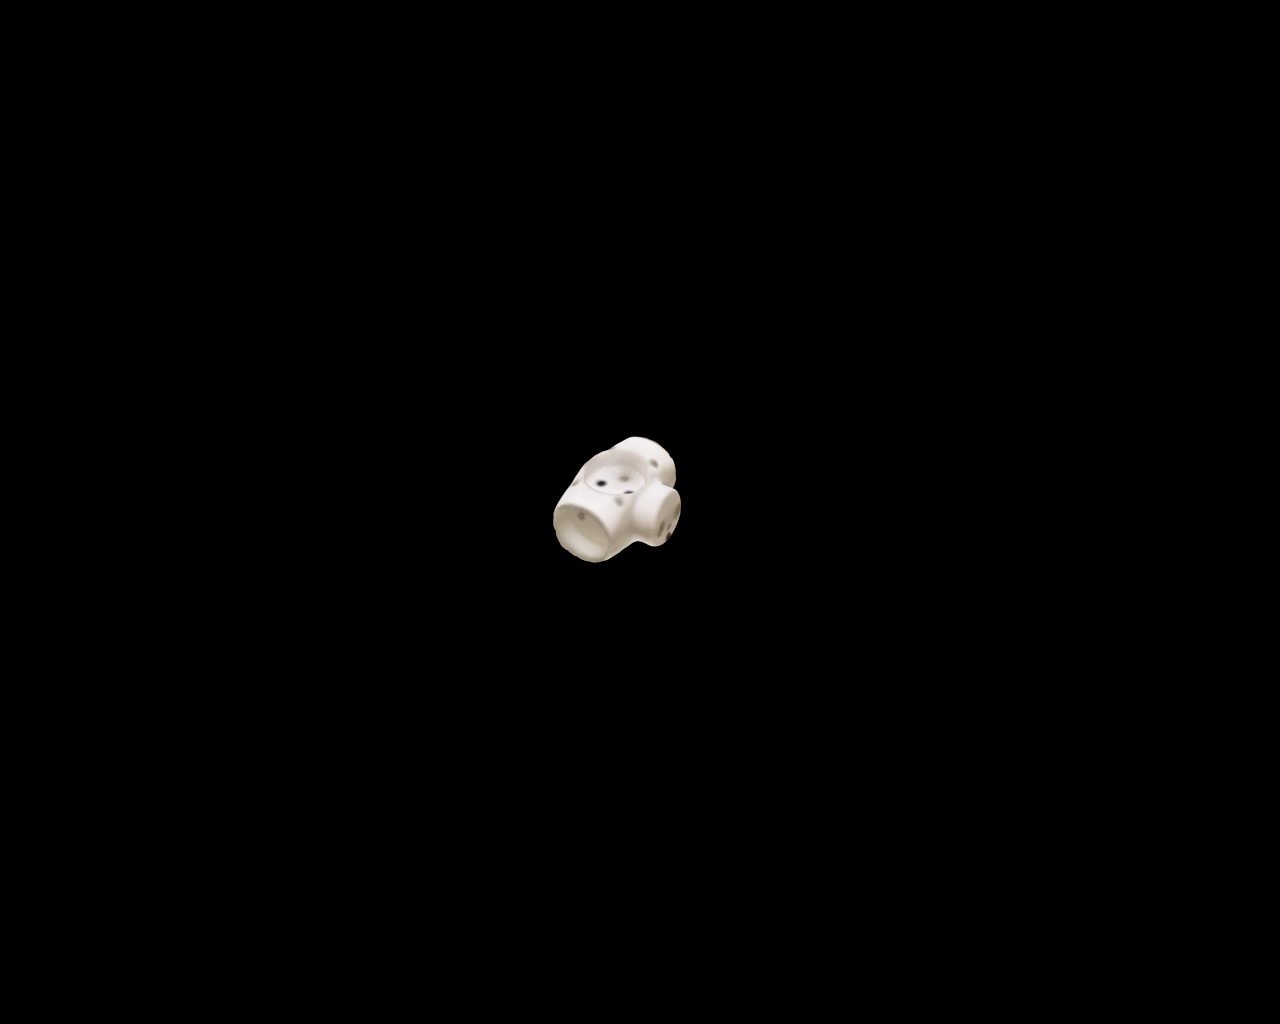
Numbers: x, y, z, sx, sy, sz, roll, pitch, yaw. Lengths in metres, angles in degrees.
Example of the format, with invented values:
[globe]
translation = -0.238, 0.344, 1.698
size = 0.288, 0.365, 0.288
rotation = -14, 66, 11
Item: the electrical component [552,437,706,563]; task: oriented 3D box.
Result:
[electrical component]
translation = 0.001, -0.003, 0.650
size = 0.079, 0.044, 0.077
rotation = 22, 45, 23
